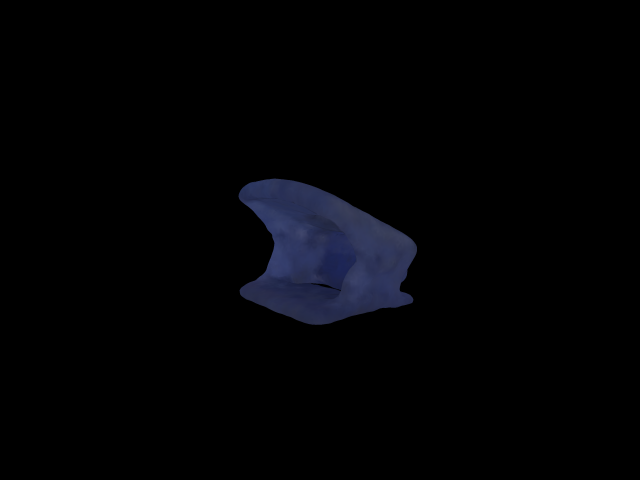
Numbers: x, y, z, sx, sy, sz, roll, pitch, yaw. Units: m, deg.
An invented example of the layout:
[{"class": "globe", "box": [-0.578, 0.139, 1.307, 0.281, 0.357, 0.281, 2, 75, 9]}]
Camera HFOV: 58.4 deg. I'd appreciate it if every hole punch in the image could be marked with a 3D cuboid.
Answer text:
[{"class": "hole punch", "box": [0.004, 0.001, 0.400, 0.101, 0.091, 0.108, -8, 13, -39]}]
